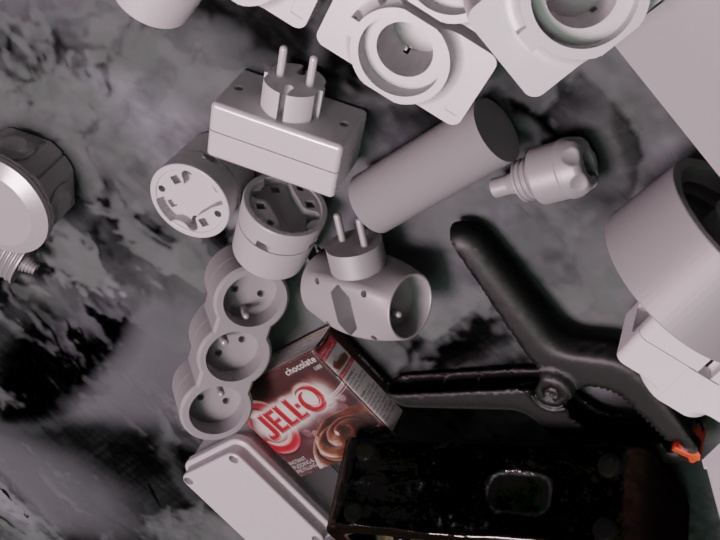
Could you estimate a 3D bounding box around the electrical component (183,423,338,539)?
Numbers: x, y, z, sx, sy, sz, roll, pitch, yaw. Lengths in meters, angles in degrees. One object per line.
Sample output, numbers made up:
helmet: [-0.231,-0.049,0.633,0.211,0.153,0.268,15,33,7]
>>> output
electrical component: [-0.074,0.170,0.857,0.078,0.057,0.113,-31,109,38]

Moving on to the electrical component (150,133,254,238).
electrical component: [-0.100,-0.057,0.697,0.055,0.047,0.055,12,130,15]

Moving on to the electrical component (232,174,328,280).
electrical component: [-0.054,-0.027,0.695,0.055,0.055,0.047,27,136,2]

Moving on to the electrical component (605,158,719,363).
electrical component: [0.191,-0.011,0.564,0.108,0.108,0.060,36,126,-5]

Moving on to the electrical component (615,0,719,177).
electrical component: [0.225,-0.075,0.505,0.186,0.060,0.105,50,135,-4]

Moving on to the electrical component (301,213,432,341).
electrical component: [0.000,0.000,0.685,0.077,0.043,0.079,14,129,40]

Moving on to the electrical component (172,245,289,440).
electrical component: [-0.096,0.043,0.761,0.052,0.073,0.138,11,112,-23]

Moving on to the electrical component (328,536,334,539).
electrical component: [0.001,0.247,0.880,0.096,0.061,0.061,-29,110,38]

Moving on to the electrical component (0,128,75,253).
electrical component: [-0.245,-0.056,0.759,0.080,0.051,0.080,12,130,15]

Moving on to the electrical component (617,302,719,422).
electrical component: [0.204,0.050,0.640,0.089,0.050,0.055,31,132,-1]

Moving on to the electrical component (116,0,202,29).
electrical component: [-0.110,-0.170,0.608,0.055,0.055,0.047,38,136,-7]

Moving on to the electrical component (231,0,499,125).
electrical component: [0.000,-0.169,0.554,0.186,0.060,0.105,32,132,-2]

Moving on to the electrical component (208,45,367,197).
electrical component: [-0.041,-0.097,0.638,0.083,0.047,0.075,20,131,9]

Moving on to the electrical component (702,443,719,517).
electrical component: [0.292,0.127,0.621,0.150,0.061,0.089,14,134,-14]

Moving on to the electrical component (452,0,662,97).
electrical component: [0.114,-0.173,0.453,0.186,0.060,0.105,-38,106,16]

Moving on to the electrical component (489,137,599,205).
electrical component: [0.103,-0.054,0.616,0.061,0.035,0.035,-13,119,35]

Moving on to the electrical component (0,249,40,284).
electrical component: [-0.276,-0.023,0.805,0.081,0.043,0.043,35,132,-4]
